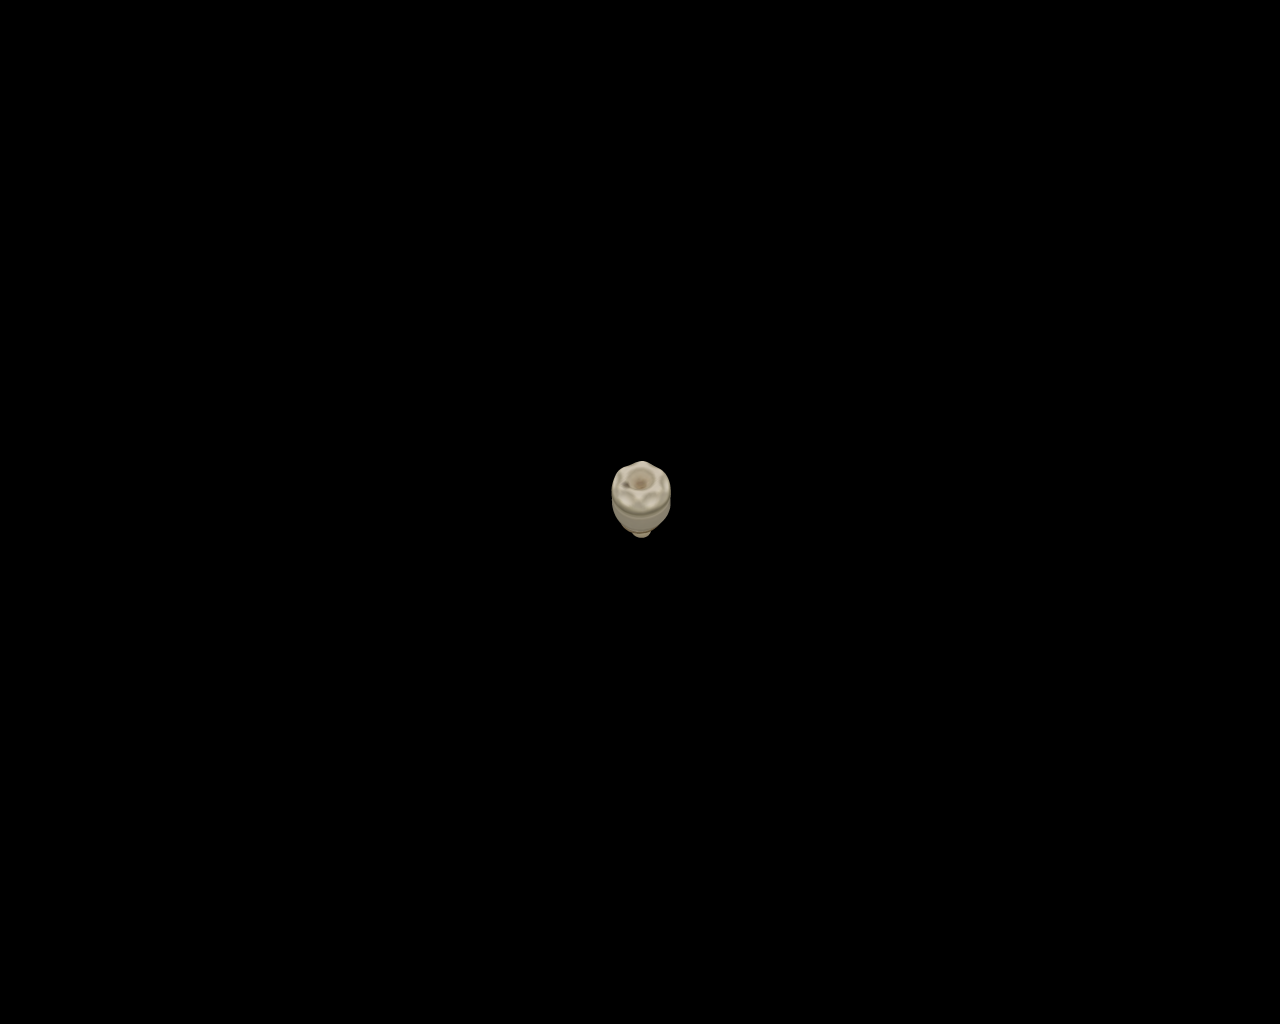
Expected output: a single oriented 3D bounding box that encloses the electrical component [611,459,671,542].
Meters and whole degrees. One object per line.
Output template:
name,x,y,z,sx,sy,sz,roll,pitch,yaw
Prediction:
electrical component,0.001,-0.003,0.650,0.035,0.035,0.061,0,-34,0
